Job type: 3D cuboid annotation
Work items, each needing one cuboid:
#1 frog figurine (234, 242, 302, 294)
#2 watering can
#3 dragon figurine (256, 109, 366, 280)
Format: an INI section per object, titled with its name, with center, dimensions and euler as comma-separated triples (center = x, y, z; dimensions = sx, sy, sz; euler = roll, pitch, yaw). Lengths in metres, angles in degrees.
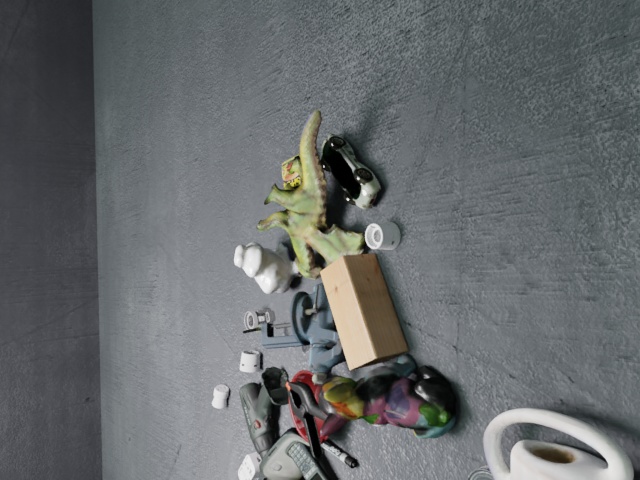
[frog figurine]
center = -0.140, 0.069, 1.262
dimensions = 0.120, 0.160, 0.140
euler = -49, 54, 43
[watering can]
center = 0.357, 0.353, 0.655
dimensions = 0.348, 0.104, 0.224
euler = 6, 96, 53
[dragon figurine]
center = 0.003, -0.055, 1.101
dimensions = 0.244, 0.124, 0.401
euler = 38, 137, 10
